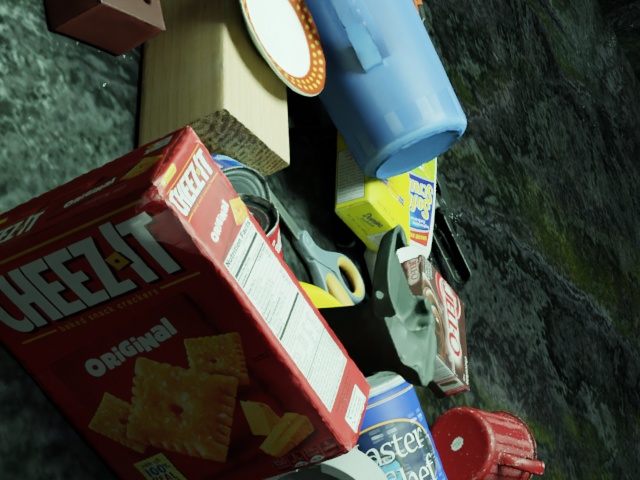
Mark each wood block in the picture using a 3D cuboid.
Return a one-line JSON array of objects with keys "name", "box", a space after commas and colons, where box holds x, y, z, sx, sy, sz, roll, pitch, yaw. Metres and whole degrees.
[{"name": "wood block", "box": [-0.089, -0.150, 0.898, 0.090, 0.090, 0.206, 37, 40, -46]}]

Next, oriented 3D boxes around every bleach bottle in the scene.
[{"name": "bleach bottle", "box": [0.088, -0.024, 1.163, 0.102, 0.068, 0.251, 39, 41, -41]}]

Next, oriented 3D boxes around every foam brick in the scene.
[{"name": "foam brick", "box": [-0.167, -0.184, 0.821, 0.078, 0.051, 0.053, 11, 61, -59]}]

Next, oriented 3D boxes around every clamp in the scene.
[{"name": "clamp", "box": [0.011, -0.101, 1.102, 0.164, 0.036, 0.209, 61, 28, -26]}, {"name": "clamp", "box": [0.138, -0.028, 1.280, 0.120, 0.039, 0.171, 44, 36, -40]}]

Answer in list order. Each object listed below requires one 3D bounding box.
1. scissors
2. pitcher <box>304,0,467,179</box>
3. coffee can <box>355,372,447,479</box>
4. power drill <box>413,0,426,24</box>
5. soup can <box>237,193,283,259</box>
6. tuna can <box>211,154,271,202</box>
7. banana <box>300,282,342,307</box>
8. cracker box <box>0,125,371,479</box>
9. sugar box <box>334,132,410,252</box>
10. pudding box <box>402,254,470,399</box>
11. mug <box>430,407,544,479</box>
[{"name": "scissors", "box": [-0.007, 0.001, 1.019, 0.202, 0.016, 0.096, 63, 26, -11]}, {"name": "pitcher", "box": [0.037, -0.186, 0.995, 0.148, 0.145, 0.243, -15, 73, -39]}, {"name": "coffee can", "box": [0.049, 0.190, 0.886, 0.102, 0.103, 0.140, -15, 84, -63]}, {"name": "power drill", "box": [0.038, -0.247, 1.175, 0.187, 0.057, 0.184, 7, 62, -38]}, {"name": "soup can", "box": [-0.060, 0.026, 0.798, 0.068, 0.068, 0.102, -73, 162, -51]}, {"name": "tuna can", "box": [-0.081, -0.022, 0.828, 0.085, 0.034, 0.086, -25, 129, -36]}, {"name": "banana", "box": [-0.026, 0.066, 0.913, 0.197, 0.037, 0.069, -13, 86, -63]}, {"name": "cracker box", "box": [-0.094, 0.059, 0.652, 0.213, 0.164, 0.072, 56, 28, -24]}, {"name": "sugar box", "box": [0.055, -0.084, 1.087, 0.093, 0.048, 0.176, 44, 41, -47]}, {"name": "pudding box", "box": [0.108, 0.084, 1.040, 0.090, 0.039, 0.113, 46, 35, -37]}, {"name": "mug", "box": [0.170, 0.218, 1.084, 0.081, 0.117, 0.093, 22, 83, -48]}]
